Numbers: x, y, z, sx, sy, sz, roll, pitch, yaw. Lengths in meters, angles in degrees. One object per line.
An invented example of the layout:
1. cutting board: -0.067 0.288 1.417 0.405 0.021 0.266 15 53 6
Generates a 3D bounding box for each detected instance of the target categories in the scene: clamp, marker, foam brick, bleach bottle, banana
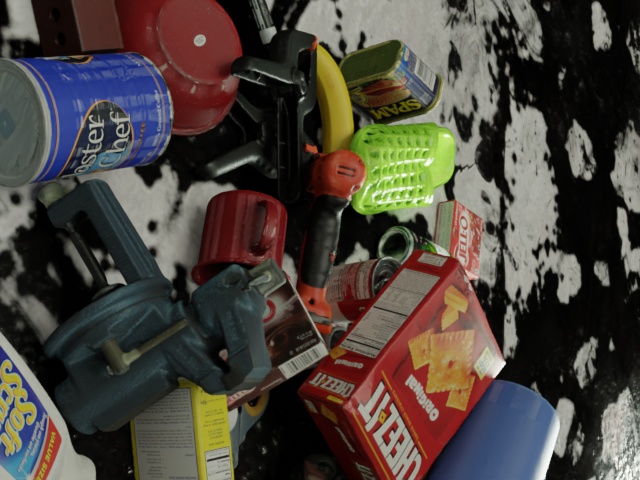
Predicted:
1. clamp: -0.038 -0.163 1.097 0.210 0.036 0.164 -77 154 -44
2. marker: -0.073 -0.274 1.162 0.020 0.020 0.121 -33 108 -49
3. foam brick: -0.216 -0.199 0.945 0.051 0.053 0.078 -17 96 -51
4. bleach bottle: -0.248 0.141 0.836 0.250 0.068 0.102 56 45 -32
5. banana: 0.007 -0.145 1.227 0.069 0.037 0.198 -17 95 -27
6. clamp: -0.071 -0.119 1.122 0.171 0.039 0.120 2 84 -51

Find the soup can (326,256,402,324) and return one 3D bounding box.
1. soup can: 0.037 0.057 1.169 0.068 0.102 0.068 13 73 -49

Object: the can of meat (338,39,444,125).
1. can of meat: 0.081 -0.188 1.271 0.083 0.102 0.057 37 56 -39

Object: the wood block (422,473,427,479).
1. wood block: 0.119 0.286 1.238 0.090 0.090 0.206 -4 86 -52

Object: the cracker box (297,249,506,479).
1. cracker box: 0.092 0.142 1.105 0.213 0.072 0.164 -48 129 -28

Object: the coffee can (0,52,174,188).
1. coffee can: -0.208 -0.104 0.896 0.140 0.103 0.103 -16 96 -51

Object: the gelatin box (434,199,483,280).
1. gelatin box: 0.184 0.001 1.418 0.073 0.030 0.089 29 61 -44

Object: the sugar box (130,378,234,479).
1. sugar box: -0.121 0.211 0.953 0.048 0.094 0.176 -5 88 -51

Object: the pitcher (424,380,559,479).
1. pitcher: 0.179 0.277 1.132 0.149 0.145 0.242 48 52 -24

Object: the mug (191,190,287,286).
1. mug: -0.071 -0.001 1.042 0.093 0.117 0.081 15 63 -20

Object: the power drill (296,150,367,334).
1. power drill: -0.007 0.001 1.113 0.057 0.184 0.187 12 86 -9

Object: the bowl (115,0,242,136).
1. bowl: -0.130 -0.184 1.022 0.161 0.055 0.162 12 71 -37

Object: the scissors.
1. scissors: -0.079 0.208 1.067 0.096 0.016 0.202 -3 86 -51

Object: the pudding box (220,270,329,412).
1. pudding box: -0.060 0.094 0.995 0.090 0.113 0.039 60 -3 33
